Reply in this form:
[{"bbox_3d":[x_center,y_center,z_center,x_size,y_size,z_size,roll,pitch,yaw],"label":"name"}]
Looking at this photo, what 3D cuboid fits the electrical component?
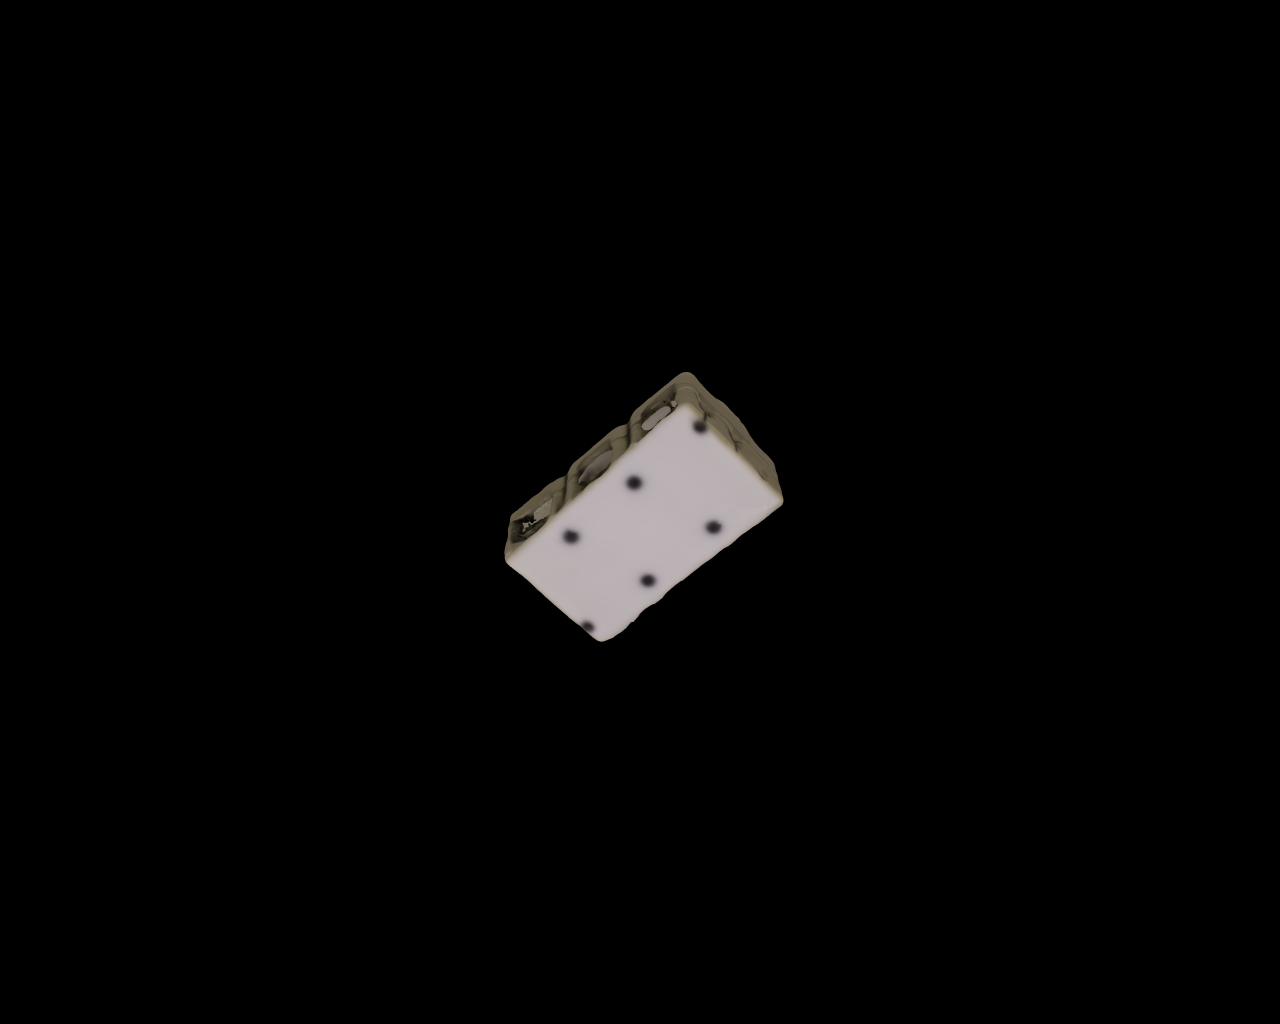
[{"bbox_3d":[0.001,-0.003,0.650,0.150,0.089,0.062,-38,22,18],"label":"electrical component"}]
